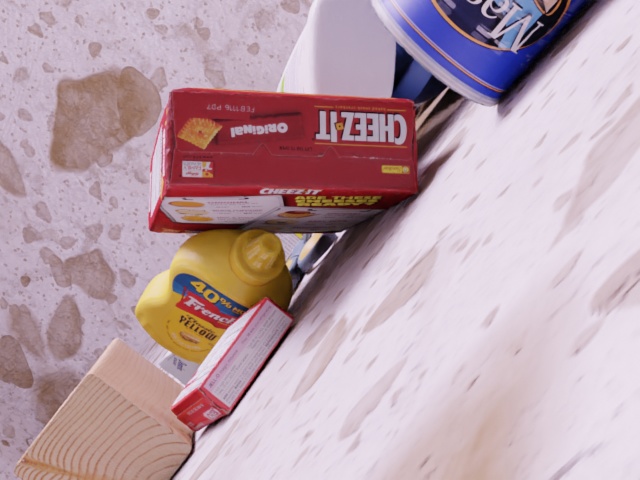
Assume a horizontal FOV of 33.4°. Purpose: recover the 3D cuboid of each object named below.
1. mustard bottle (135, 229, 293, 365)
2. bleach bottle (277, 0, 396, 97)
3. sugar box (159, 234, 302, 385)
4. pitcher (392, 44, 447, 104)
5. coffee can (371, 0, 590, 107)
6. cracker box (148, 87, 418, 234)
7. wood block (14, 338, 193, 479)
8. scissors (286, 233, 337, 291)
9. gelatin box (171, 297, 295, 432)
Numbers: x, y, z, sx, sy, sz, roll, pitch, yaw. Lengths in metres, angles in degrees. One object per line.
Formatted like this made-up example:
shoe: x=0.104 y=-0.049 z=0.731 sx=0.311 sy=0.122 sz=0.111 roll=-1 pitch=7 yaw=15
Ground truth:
mustard bottle: x=-0.074 y=0.039 z=0.836 sx=0.192 sy=0.096 sz=0.058 roll=-43 pitch=18 yaw=55
bleach bottle: x=-0.004 y=-0.124 z=0.903 sx=0.251 sy=0.068 sz=0.102 roll=159 pitch=115 yaw=-76
sugar box: x=-0.090 y=0.062 z=1.089 sx=0.176 sy=0.048 sz=0.093 roll=-52 pitch=6 yaw=-28
pitcher: x=0.095 y=-0.185 z=0.858 sx=0.145 sy=0.149 sz=0.243 roll=-19 pitch=1 yaw=-14
coffee can: x=0.114 y=-0.165 z=0.638 sx=0.140 sy=0.103 sz=0.102 roll=-48 pitch=6 yaw=24
cracker box: x=-0.037 y=-0.051 z=0.774 sx=0.214 sy=0.164 sz=0.072 roll=148 pitch=122 yaw=-76
wood block: x=-0.159 y=0.148 z=0.832 sx=0.090 sy=0.091 sz=0.206 roll=-52 pitch=6 yaw=-2
scissors: x=-0.006 y=0.001 z=0.964 sx=0.096 sy=0.016 sz=0.201 roll=-46 pitch=7 yaw=28
gelatin box: x=-0.063 y=0.090 z=0.760 sx=0.089 sy=0.030 sz=0.073 roll=-55 pitch=8 yaw=-30
